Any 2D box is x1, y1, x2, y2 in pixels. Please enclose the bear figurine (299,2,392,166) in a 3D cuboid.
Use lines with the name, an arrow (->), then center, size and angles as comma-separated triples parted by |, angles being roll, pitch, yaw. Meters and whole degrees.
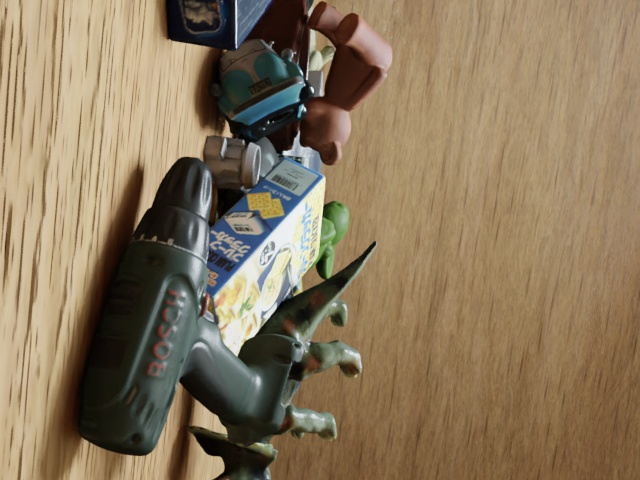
bear figurine -> 0.014, -0.220, 0.784 | 0.195, 0.132, 0.120 | -54, -136, 14

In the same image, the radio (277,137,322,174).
radio -> -0.062, -0.118, 1.003 | 0.131, 0.073, 0.229 | -13, 113, -54

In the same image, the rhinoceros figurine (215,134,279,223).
rhinoceros figurine -> -0.099, -0.068, 0.751 | 0.112, 0.073, 0.190 | 98, 1, -55

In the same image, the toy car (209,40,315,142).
toy car -> -0.072, -0.185, 0.647 | 0.161, 0.109, 0.103 | -87, 152, -86

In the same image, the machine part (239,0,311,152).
machine part -> -0.067, -0.253, 0.826 | 0.200, 0.087, 0.201 | 96, 3, -56

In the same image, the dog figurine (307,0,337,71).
dog figurine -> -0.054, -0.361, 0.944 | 0.190, 0.121, 0.172 | -39, 134, -68

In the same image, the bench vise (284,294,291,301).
bench vise -> -0.084, 0.078, 0.830 | 0.240, 0.129, 0.223 | -64, 154, -18

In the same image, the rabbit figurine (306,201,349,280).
rabbit figurine -> -0.002, -0.003, 0.964 | 0.170, 0.121, 0.158 | -31, 136, -46

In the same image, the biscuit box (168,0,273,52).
biscuit box -> -0.088, -0.244, 0.521 | 0.203, 0.059, 0.062 | -81, 179, -55

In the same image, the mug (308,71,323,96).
mug -> -0.049, -0.272, 0.989 | 0.109, 0.107, 0.080 | -90, -176, -75

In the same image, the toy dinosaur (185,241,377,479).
toy dinosaur -> -0.058, 0.175, 0.720 | 0.131, 0.192, 0.404 | 16, -88, 56

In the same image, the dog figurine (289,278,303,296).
dog figurine -> -0.103, 0.160, 1.186 | 0.219, 0.109, 0.191 | -38, 136, -84

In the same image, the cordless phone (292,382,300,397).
cordless phone -> -0.141, 0.350, 1.187 | 0.184, 0.089, 0.146 | -42, -178, 41

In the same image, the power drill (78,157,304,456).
power drill -> -0.092, 0.073, 0.459 | 0.207, 0.086, 0.232 | 58, 40, -50
